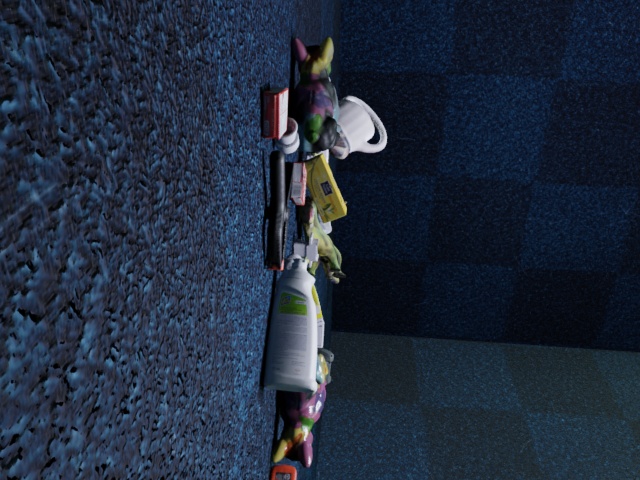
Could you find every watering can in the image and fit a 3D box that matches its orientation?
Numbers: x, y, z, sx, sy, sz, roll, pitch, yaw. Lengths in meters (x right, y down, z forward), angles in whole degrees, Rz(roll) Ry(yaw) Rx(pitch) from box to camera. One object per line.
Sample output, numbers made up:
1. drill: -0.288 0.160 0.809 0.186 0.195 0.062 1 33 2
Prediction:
1. watering can: 0.056 -0.392 1.617 0.228 0.349 0.102 -40 174 -33

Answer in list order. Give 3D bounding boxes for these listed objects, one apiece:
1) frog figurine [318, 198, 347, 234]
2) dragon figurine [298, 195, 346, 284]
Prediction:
1. frog figurine: 0.005 -0.089 1.767 0.158 0.122 0.139 -51 -165 14
2. dragon figurine: 0.001 -0.012 1.485 0.406 0.122 0.246 55 29 -74
